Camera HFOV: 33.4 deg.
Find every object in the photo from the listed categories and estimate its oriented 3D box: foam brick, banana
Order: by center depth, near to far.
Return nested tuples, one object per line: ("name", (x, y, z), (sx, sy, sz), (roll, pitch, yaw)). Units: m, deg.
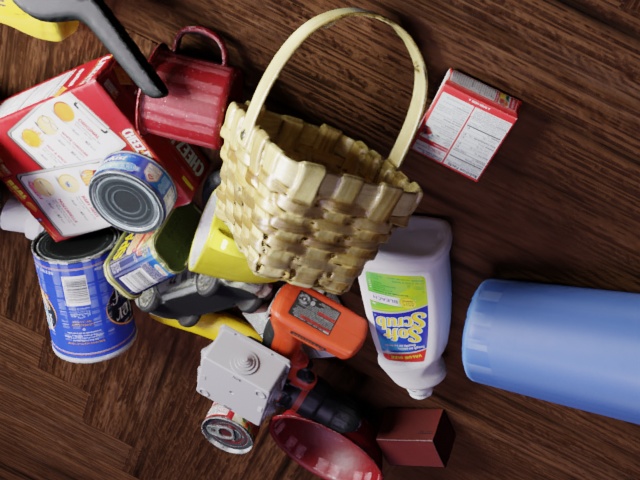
("foam brick", (0.116, 0.241, 1.299), (0.078, 0.053, 0.051), (-3, 130, 29))
("banana", (-0.118, 0.116, 1.304), (0.198, 0.037, 0.070), (27, 137, 0))

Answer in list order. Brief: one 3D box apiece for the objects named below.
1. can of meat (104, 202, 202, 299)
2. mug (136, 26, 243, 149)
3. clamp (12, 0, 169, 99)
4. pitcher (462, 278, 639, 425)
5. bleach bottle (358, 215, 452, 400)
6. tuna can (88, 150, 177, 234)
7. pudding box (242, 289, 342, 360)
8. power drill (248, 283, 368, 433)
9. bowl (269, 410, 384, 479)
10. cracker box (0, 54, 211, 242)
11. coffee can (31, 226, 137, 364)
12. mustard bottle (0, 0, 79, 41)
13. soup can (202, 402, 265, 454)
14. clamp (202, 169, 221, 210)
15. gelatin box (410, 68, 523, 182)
("can of meat", (-0.180, 0.007, 1.182), (0.084, 0.102, 0.057), (-24, 119, 38))
("mug", (-0.120, -0.146, 1.022), (0.081, 0.093, 0.117), (15, 105, 5))
("clamp", (-0.209, -0.222, 0.954), (0.210, 0.036, 0.165), (12, 104, 3))
("pitcher", (0.272, 0.112, 1.055), (0.243, 0.144, 0.149), (9, 123, 23))
("bleach bottle", (0.102, 0.085, 1.149), (0.103, 0.068, 0.251), (7, 136, 22))
("tuna can", (-0.190, -0.047, 1.081), (0.086, 0.033, 0.086), (12, 136, 12))
("pudding box", (-0.021, 0.098, 1.238), (0.114, 0.039, 0.090), (-8, 130, 36))
("power drill", (-0.013, 0.137, 1.197), (0.184, 0.057, 0.188), (28, 142, -1))
("bowl", (0.018, 0.248, 1.339), (0.162, 0.055, 0.162), (23, 149, 15))
("cracker box", (-0.248, -0.095, 1.138), (0.214, 0.072, 0.164), (-14, 125, 34))
("coffee can", (-0.276, 0.060, 1.258), (0.103, 0.102, 0.140), (8, 122, 19))
("mustard bottle", (-0.327, -0.256, 1.028), (0.192, 0.058, 0.096), (14, 128, 14))
("soup can", (-0.097, 0.206, 1.333), (0.068, 0.102, 0.068), (14, 136, 13))
("clamp", (-0.076, -0.061, 1.108), (0.172, 0.039, 0.120), (-22, 122, 38))
("gelatin box", (0.132, -0.104, 0.973), (0.073, 0.030, 0.089), (26, 138, -1))
